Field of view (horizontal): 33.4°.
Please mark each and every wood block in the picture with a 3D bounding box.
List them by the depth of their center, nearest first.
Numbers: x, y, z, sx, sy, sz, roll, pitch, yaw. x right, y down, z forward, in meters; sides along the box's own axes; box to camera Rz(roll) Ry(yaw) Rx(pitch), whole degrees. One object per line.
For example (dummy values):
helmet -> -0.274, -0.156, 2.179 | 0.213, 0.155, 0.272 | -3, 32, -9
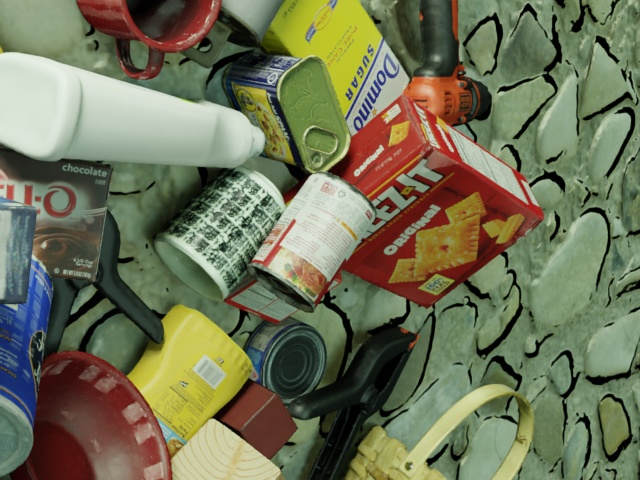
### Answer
wood block -> -0.073, 0.268, 0.975 | 0.090, 0.090, 0.206 | -44, 145, -24

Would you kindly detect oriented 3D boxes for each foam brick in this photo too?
foam brick -> -0.069, 0.164, 0.993 | 0.051, 0.078, 0.053 | -42, 127, -24

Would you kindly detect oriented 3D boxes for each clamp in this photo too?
clamp -> -0.202, 0.034, 0.859 | 0.120, 0.039, 0.171 | -31, 114, -31
clamp -> 0.035, 0.157, 1.093 | 0.209, 0.036, 0.164 | -50, 149, -28

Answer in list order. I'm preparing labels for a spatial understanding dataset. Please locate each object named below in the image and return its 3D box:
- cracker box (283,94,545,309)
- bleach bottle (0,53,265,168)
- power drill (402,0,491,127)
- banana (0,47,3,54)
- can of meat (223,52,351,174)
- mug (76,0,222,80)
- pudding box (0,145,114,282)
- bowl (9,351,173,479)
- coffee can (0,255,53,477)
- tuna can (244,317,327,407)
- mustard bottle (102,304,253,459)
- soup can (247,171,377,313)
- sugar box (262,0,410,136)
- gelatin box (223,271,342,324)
cracker box -> 0.093, -0.028, 1.033 | 0.164, 0.072, 0.213 | -39, 140, 23
bleach bottle -> -0.130, -0.089, 0.832 | 0.250, 0.103, 0.068 | 4, 104, -51
power drill -> 0.132, -0.206, 1.060 | 0.184, 0.057, 0.188 | -21, 112, -64
banana -> -0.256, -0.199, 0.740 | 0.069, 0.037, 0.198 | -16, 113, -38
can of meat -> -0.031, -0.114, 0.939 | 0.057, 0.084, 0.102 | -41, 126, -27
mug -> -0.136, -0.183, 0.823 | 0.093, 0.082, 0.117 | -8, 108, -41
pudding box -> -0.218, -0.022, 0.798 | 0.113, 0.039, 0.090 | 8, 98, -17
bowl -> -0.188, 0.170, 0.826 | 0.162, 0.055, 0.162 | 44, 28, -31
coffee can -> -0.243, 0.081, 0.739 | 0.102, 0.140, 0.103 | -3, 134, -3
tuna can -> -0.034, 0.119, 1.042 | 0.085, 0.034, 0.086 | -14, 112, -39
mustard bottle -> -0.146, 0.157, 0.932 | 0.191, 0.058, 0.096 | -53, 128, -17
soup can -> -0.006, 0.001, 0.902 | 0.102, 0.069, 0.068 | -56, 132, -15
sugar box -> 0.011, -0.173, 0.987 | 0.093, 0.048, 0.176 | -56, 131, -16
gelatin box -> -0.035, 0.037, 0.984 | 0.089, 0.030, 0.073 | -34, 141, 27
